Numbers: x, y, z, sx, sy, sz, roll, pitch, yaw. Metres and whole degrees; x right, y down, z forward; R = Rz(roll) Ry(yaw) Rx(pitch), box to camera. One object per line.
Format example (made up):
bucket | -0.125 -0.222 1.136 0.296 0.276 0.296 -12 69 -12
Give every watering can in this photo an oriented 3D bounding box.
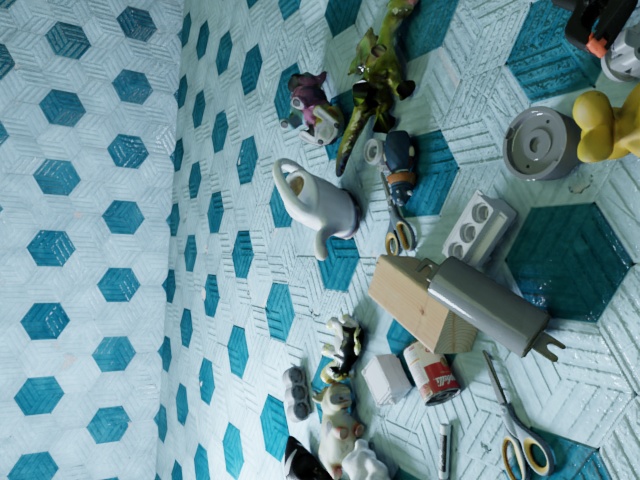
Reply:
watering can | 0.003 -0.058 1.150 0.102 0.222 0.355 -47 45 23

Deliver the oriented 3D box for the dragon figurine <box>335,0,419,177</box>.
dragon figurine | 0.109 -0.361 1.164 0.402 0.122 0.249 -57 23 35

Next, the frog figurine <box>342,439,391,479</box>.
frog figurine | 0.100 0.498 1.048 0.162 0.123 0.135 -66 -14 -66
